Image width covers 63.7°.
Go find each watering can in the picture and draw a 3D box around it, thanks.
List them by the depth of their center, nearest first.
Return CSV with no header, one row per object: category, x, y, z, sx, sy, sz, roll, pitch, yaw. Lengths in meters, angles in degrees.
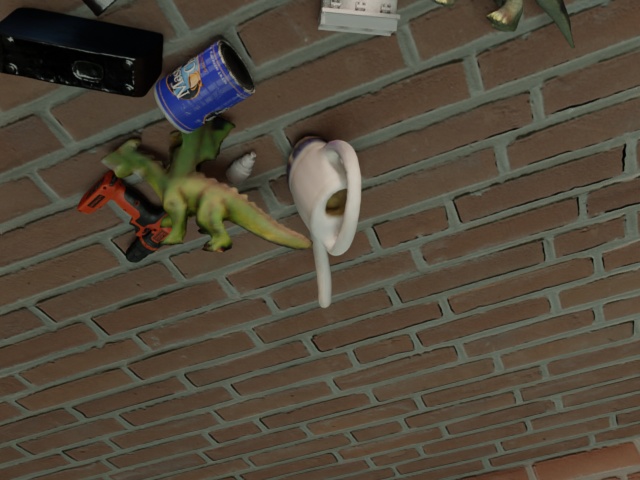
watering can,0.003,-0.050,0.993,0.104,0.339,0.229,-6,42,-22

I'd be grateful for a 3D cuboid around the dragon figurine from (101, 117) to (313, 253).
dragon figurine,-0.209,-0.112,0.963,0.410,0.240,0.123,4,12,7
